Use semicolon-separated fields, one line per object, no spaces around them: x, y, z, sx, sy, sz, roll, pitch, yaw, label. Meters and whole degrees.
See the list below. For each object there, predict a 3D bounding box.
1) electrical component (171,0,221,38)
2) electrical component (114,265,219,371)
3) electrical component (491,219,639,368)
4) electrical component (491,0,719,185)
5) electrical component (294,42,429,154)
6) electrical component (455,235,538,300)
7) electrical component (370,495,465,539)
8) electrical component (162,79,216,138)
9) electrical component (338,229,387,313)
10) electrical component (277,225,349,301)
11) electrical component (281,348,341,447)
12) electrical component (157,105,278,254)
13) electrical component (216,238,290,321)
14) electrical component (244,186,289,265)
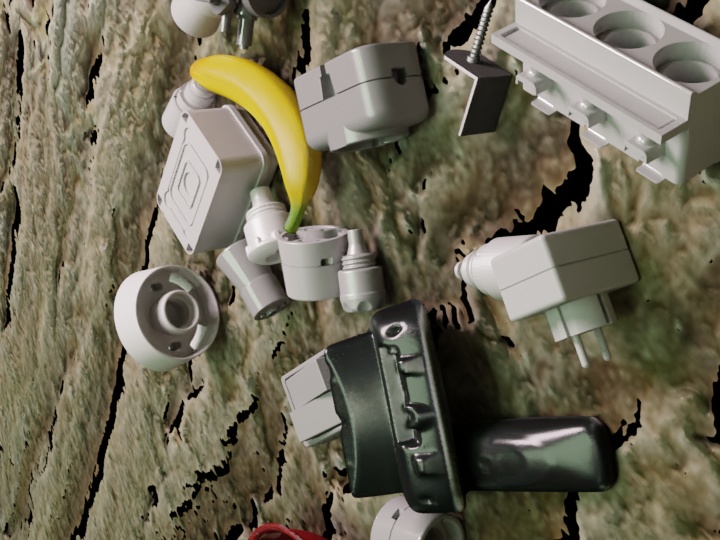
-0.127;-0.227;0.900;0.055;0.045;0.045;-32;74;52;electrical component
-0.183;0.044;1.013;0.064;0.099;0.099;-19;85;48;electrical component
0.124;0.018;0.617;0.047;0.066;0.076;-29;76;53;electrical component
0.139;-0.101;0.563;0.121;0.079;0.063;42;153;39;electrical component
0.001;-0.117;0.753;0.095;0.054;0.059;-12;90;54;electrical component
0.090;-0.001;0.678;0.078;0.040;0.040;-3;98;53;electrical component
0.044;0.198;0.787;0.047;0.055;0.055;5;104;49;electrical component
-0.147;-0.147;0.954;0.078;0.040;0.040;-49;61;47;electrical component
0.000;0.000;0.805;0.035;0.035;0.061;-4;94;54;electrical component
-0.034;-0.005;0.833;0.055;0.055;0.047;15;115;51;electrical component
-0.013;0.092;0.825;0.096;0.061;0.061;-36;71;51;electrical component
-0.124;-0.077;0.928;0.078;0.057;0.113;55;138;28;electrical component
-0.089;0.010;0.922;0.065;0.044;0.044;59;140;16;electrical component
-0.075;-0.038;0.887;0.048;0.048;0.062;-40;60;50;electrical component
